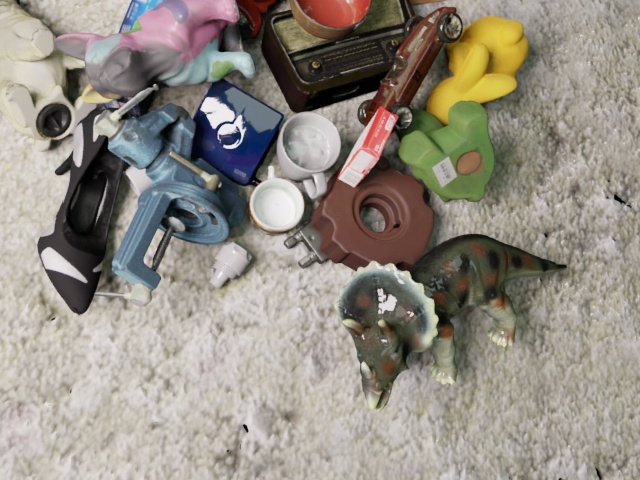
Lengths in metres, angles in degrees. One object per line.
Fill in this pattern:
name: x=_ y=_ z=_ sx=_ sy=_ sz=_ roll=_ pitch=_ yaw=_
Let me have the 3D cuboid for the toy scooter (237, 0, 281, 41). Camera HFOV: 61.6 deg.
toy scooter: x=-0.105 y=-0.392 z=0.800 sx=0.135 sy=0.075 sz=0.183 roll=-22 pitch=88 yaw=-15

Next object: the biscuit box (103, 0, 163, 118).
biscuit box: x=-0.247 y=-0.275 z=0.753 sx=0.059 sy=0.063 sz=0.202 roll=17 pitch=76 yaw=-8

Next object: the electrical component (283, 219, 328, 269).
electrical component: x=-0.002 y=-0.002 z=0.772 sx=0.094 sy=0.021 sz=0.063 roll=-35 pitch=87 yaw=-15

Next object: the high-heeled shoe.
high-heeled shoe: x=-0.271 y=-0.044 z=0.665 sx=0.145 sy=0.086 sz=0.249 roll=-28 pitch=66 yaw=20

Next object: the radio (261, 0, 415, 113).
radio: x=0.039 y=-0.285 z=0.808 sx=0.230 sy=0.073 sz=0.131 roll=-20 pitch=84 yaw=-14

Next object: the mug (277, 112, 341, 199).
mug: x=-0.017 y=-0.110 z=0.746 sx=0.081 sy=0.107 sz=0.109 roll=-22 pitch=89 yaw=-14

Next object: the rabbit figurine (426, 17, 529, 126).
rabbit figurine: x=0.237 y=-0.241 z=0.816 sx=0.122 sy=0.162 sz=0.173 roll=42 pitch=92 yaw=-14

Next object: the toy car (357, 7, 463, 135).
toy car: x=0.120 y=-0.235 z=0.740 sx=0.053 sy=0.089 sz=0.202 roll=27 pitch=94 yaw=-30

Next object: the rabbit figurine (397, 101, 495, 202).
rabbit figurine: x=0.179 y=-0.135 z=0.776 sx=0.121 sy=0.170 sz=0.159 roll=-42 pitch=125 yaw=9

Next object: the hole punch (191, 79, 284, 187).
hole punch: x=-0.120 y=-0.148 z=0.744 sx=0.142 sy=0.092 sz=0.116 roll=30 pitch=79 yaw=-9

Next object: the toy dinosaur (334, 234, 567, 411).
toy dinosaur: x=0.177 y=0.064 z=0.711 sx=0.405 sy=0.131 sz=0.191 roll=-33 pitch=126 yaw=-22

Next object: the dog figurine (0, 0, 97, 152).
dog figurine: x=-0.401 y=-0.227 z=0.710 sx=0.191 sy=0.121 sz=0.172 roll=28 pitch=96 yaw=22

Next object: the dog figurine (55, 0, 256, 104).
dog figurine: x=-0.203 y=-0.244 z=0.671 sx=0.219 sy=0.108 sz=0.192 roll=-17 pitch=43 yaw=-8

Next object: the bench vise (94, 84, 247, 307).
bench vise: x=-0.193 y=-0.042 z=0.650 sx=0.223 sy=0.129 sz=0.240 roll=48 pitch=47 yaw=-44

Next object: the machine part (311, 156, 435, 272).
machine part: x=0.078 y=-0.031 z=0.763 sx=0.179 sy=0.056 sz=0.179 roll=6 pitch=70 yaw=-17
